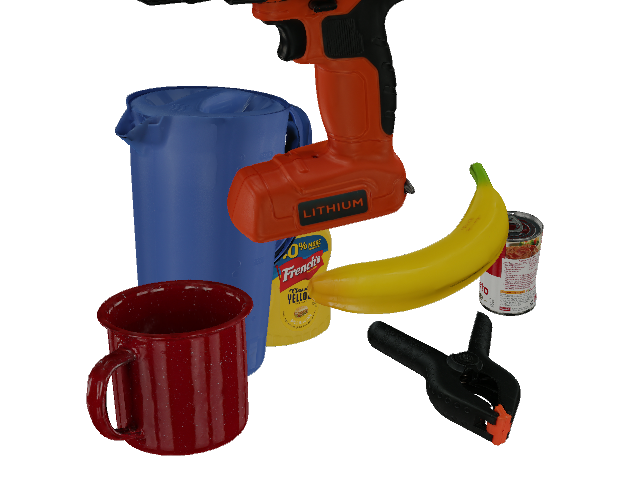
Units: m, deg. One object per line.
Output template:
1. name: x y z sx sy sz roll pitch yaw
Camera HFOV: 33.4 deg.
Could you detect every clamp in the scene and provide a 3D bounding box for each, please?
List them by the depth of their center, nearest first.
1. clamp: 0.129 0.112 0.928 0.120 0.039 0.172 -14 35 -22

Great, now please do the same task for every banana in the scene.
1. banana: 0.077 0.011 0.752 0.070 0.037 0.197 36 47 25

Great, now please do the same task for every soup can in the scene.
1. soup can: 0.217 0.026 1.218 0.068 0.102 0.068 -2 29 1

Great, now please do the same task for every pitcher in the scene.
1. pitcher: -0.088 -0.008 0.910 0.149 0.243 0.145 4 19 2

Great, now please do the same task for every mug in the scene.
1. mug: -0.093 0.081 0.641 0.093 0.081 0.117 11 22 32

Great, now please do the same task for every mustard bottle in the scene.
1. mustard bottle: -0.033 0.023 1.213 0.096 0.192 0.058 -12 29 -26

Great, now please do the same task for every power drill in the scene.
1. power drill: -0.015 -0.092 0.574 0.184 0.188 0.057 -12 38 -18
